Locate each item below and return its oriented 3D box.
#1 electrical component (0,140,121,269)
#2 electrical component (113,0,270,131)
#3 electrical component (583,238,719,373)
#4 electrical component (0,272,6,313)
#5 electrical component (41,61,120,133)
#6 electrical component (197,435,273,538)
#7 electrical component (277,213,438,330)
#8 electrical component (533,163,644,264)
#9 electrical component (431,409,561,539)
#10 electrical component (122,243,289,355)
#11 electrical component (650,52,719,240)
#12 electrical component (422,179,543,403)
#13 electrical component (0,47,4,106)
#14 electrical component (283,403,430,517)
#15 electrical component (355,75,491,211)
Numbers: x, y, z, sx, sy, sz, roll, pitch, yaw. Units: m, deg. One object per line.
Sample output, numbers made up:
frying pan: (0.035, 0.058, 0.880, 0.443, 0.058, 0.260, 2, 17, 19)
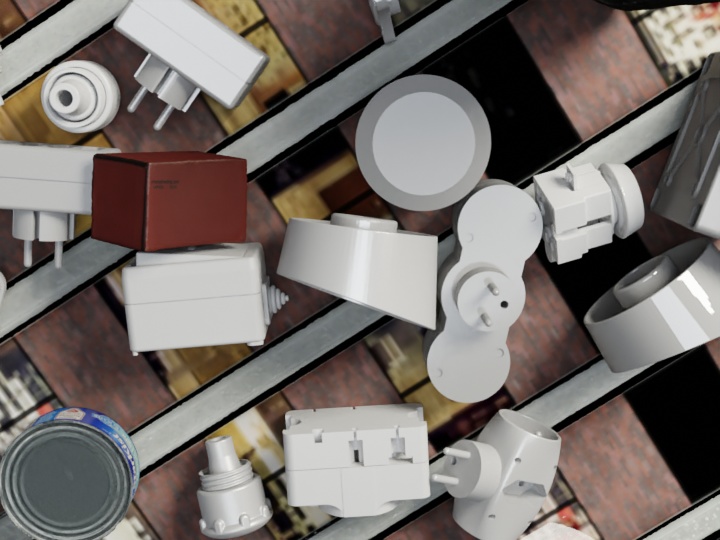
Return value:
electrical component: (-0.193, -0.038, 0.658, 0.083, 0.047, 0.075, 4, 99, -2)
electrical component: (-0.110, -0.120, 0.645, 0.083, 0.047, 0.075, 35, 98, -7)
electrical component: (0.189, 0.027, 0.655, 0.099, 0.099, 0.064, -36, 93, 5)
electrical component: (-0.273, 0.047, 0.667, 0.078, 0.057, 0.113, 15, 100, -4)
electrical component: (-0.168, -0.103, 0.639, 0.043, 0.062, 0.043, 0, 100, -1)
electrical component: (-0.085, 0.139, 0.695, 0.048, 0.048, 0.062, -12, 93, 1)
electrical component: (0.000, 0.000, 0.646, 0.099, 0.099, 0.064, 7, 94, -2)
electrical component: (0.141, -0.038, 0.663, 0.055, 0.048, 0.066, -16, 130, -3)
electrical component: (0.080, 0.130, 0.688, 0.079, 0.043, 0.077, 17, 101, -33)
electrical component: (-0.093, 0.012, 0.662, 0.096, 0.061, 0.061, -5, 100, 0)
electrical component: (0.225, -0.070, 0.630, 0.056, 0.108, 0.108, 19, 99, -2)
electrical component: (0.076, 0.016, 0.660, 0.052, 0.073, 0.138, 11, 100, -3)
electrical component: (-0.232, -0.127, 0.648, 0.035, 0.035, 0.061, -19, 103, 2)
electrical component: (-0.002, 0.122, 0.690, 0.089, 0.050, 0.055, -3, 100, 0)
electrical component: (0.037, -0.078, 0.654, 0.080, 0.051, 0.080, 0, 100, -1)
